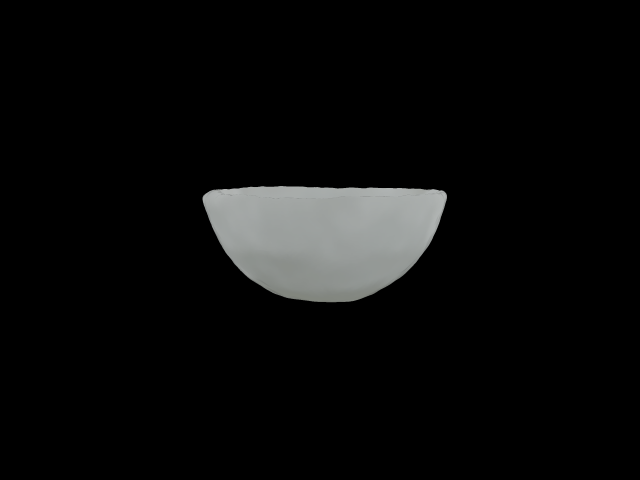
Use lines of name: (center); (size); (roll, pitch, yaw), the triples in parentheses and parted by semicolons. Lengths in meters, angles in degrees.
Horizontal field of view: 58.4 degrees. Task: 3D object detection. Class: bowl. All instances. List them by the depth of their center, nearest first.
bowl: (0.004, 0.001, 0.400); (0.167, 0.075, 0.167); (0, 7, 0)
